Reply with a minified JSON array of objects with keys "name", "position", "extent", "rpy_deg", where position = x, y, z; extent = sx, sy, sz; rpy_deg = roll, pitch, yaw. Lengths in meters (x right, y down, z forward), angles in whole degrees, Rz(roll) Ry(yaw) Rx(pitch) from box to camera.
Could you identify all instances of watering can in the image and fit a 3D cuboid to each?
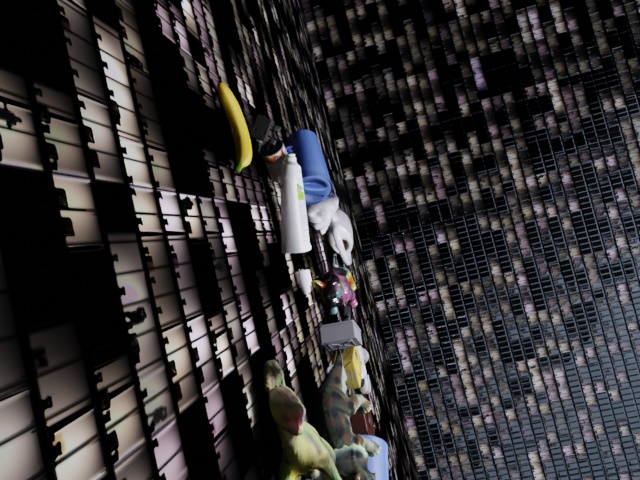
[{"name":"watering can","position":[0.068,-0.060,2.093],"extent":[0.229,0.104,0.341],"rpy_deg":[-91,163,-58]}]

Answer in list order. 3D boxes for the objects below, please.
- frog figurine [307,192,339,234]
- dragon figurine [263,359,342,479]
[{"name":"frog figurine","position":[0.005,-0.088,1.755],"extent":[0.139,0.123,0.157],"rpy_deg":[-29,117,-47]},{"name":"dragon figurine","position":[-0.043,0.329,0.914],"extent":[0.404,0.122,0.246],"rpy_deg":[101,-27,-72]}]
